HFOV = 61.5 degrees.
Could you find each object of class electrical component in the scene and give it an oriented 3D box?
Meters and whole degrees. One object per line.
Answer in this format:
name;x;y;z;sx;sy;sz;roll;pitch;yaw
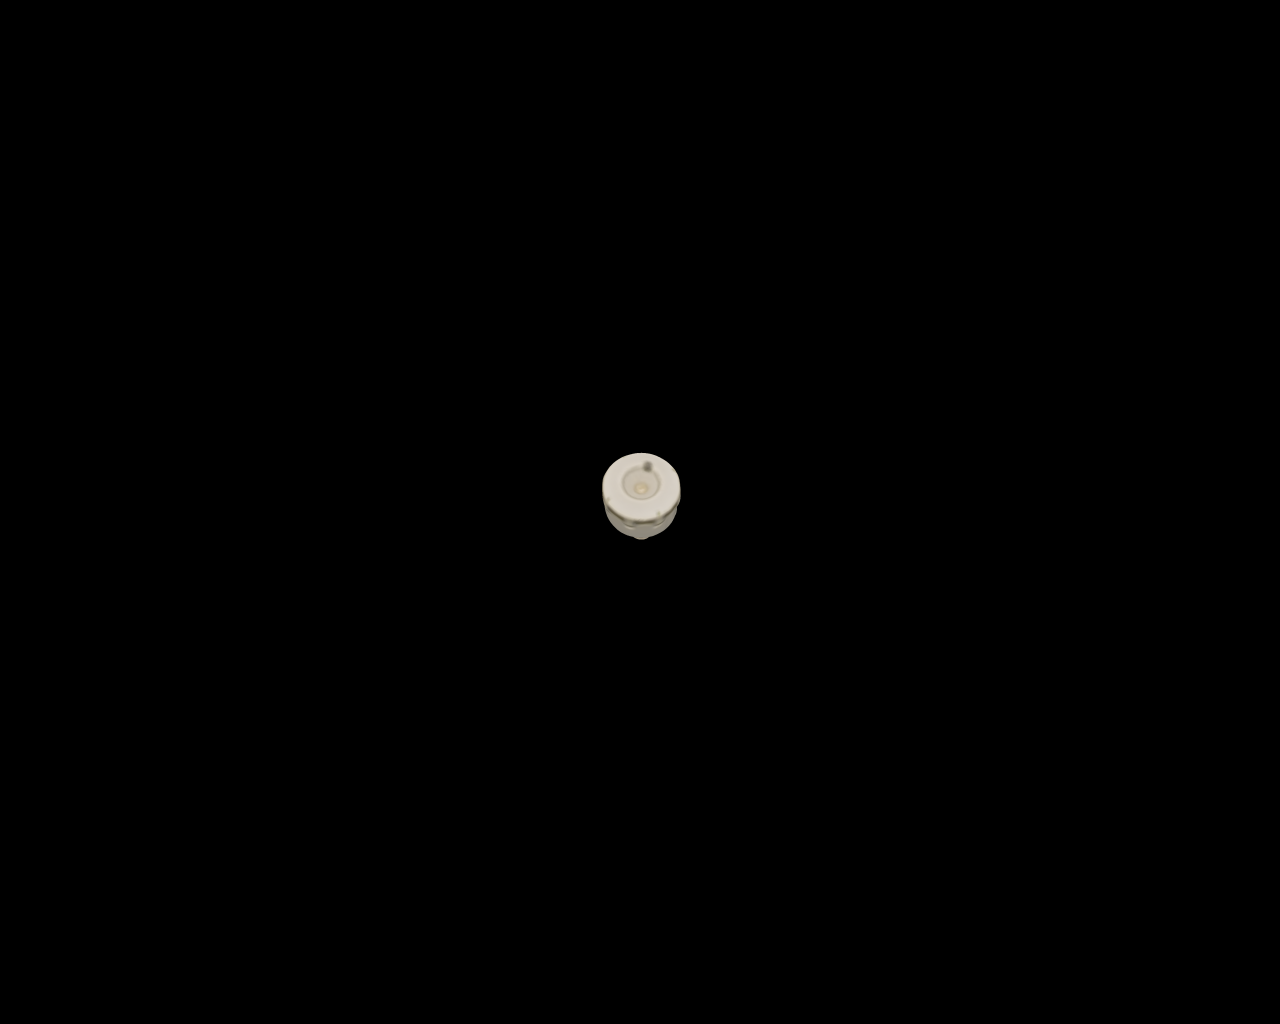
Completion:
electrical component;0.001;-0.003;0.650;0.048;0.048;0.062;0;-28;0
